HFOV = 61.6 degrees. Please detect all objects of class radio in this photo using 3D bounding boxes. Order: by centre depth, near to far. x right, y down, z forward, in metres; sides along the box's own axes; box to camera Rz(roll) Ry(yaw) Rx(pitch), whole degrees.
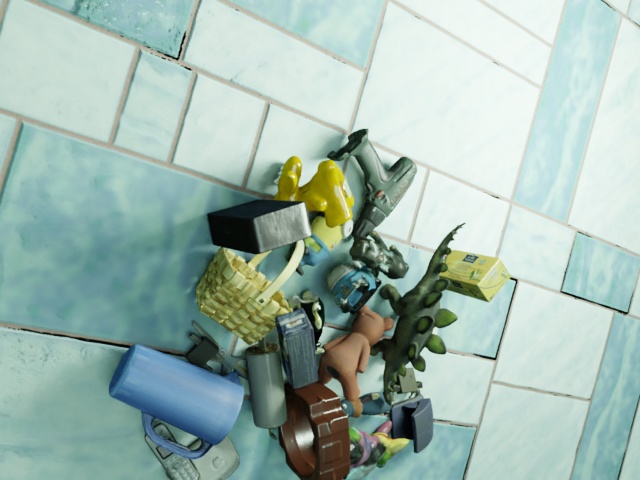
[{"bbox_3d":[-0.122,-0.031,1.061,0.131,0.230,0.073,-18,105,-29],"label":"radio"}]

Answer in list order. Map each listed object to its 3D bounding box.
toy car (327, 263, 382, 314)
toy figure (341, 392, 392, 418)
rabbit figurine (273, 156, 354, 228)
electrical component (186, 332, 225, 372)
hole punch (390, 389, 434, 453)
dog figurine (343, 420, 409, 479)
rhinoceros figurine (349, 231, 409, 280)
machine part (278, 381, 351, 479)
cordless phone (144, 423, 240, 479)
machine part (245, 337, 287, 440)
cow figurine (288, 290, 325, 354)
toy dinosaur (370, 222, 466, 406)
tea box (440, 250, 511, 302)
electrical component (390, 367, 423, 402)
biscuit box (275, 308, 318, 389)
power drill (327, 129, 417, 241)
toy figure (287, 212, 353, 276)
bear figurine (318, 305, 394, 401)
[{"bbox_3d":[0.067,0.105,1.240,0.109,0.103,0.161,-52,161,11],"label":"toy car"},{"bbox_3d":[0.101,0.410,1.324,0.154,0.058,0.064,0,90,-23],"label":"toy figure"},{"bbox_3d":[-0.031,-0.089,1.130,0.173,0.122,0.162,-19,123,22],"label":"rabbit figurine"},{"bbox_3d":[-0.249,0.238,1.129,0.063,0.021,0.094,-42,106,8],"label":"electrical component"},{"bbox_3d":[0.254,0.475,1.394,0.116,0.092,0.142,-11,98,-30],"label":"hole punch"},{"bbox_3d":[0.111,0.496,1.306,0.219,0.109,0.191,-19,122,-28],"label":"dog figurine"},{"bbox_3d":[0.132,0.043,1.245,0.073,0.112,0.190,-41,139,19],"label":"rhinoceros figurine"},{"bbox_3d":[-0.015,0.419,1.182,0.087,0.202,0.200,-7,99,-30],"label":"machine part"},{"bbox_3d":[-0.268,0.435,1.123,0.146,0.089,0.184,-34,106,-20],"label":"cordless phone"},{"bbox_3d":[-0.117,0.315,1.168,0.079,0.079,0.243,-11,100,-26],"label":"machine part"},{"bbox_3d":[-0.023,0.206,1.212,0.068,0.098,0.167,-8,106,-30],"label":"cow figurine"},{"bbox_3d":[0.235,0.176,1.286,0.105,0.199,0.471,14,91,-31],"label":"toy dinosaur"},{"bbox_3d":[0.383,0.088,1.367,0.098,0.170,0.068,-47,114,-17],"label":"tea box"},{"bbox_3d":[0.214,0.371,1.386,0.102,0.045,0.078,-6,70,-29],"label":"electrical component"},{"bbox_3d":[-0.047,0.230,1.114,0.063,0.059,0.202,-18,136,-14],"label":"biscuit box"},{"bbox_3d":[0.110,-0.137,1.250,0.232,0.086,0.207,-45,109,-8],"label":"power drill"},{"bbox_3d":[-0.002,-0.004,1.209,0.180,0.082,0.089,-43,105,-13],"label":"toy figure"},{"bbox_3d":[0.084,0.256,1.269,0.196,0.120,0.131,-43,143,-37],"label":"bear figurine"}]
